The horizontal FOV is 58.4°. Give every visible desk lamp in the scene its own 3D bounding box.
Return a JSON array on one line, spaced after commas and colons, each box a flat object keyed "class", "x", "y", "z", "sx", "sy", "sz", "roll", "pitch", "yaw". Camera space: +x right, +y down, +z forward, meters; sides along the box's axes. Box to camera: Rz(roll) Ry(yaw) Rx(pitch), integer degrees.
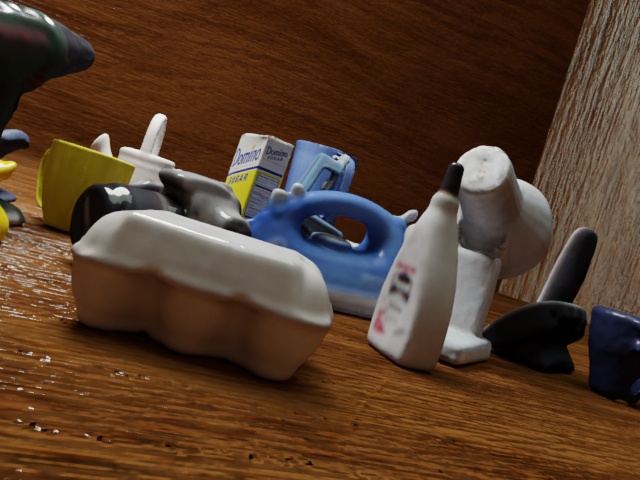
[{"class": "desk lamp", "x": 0.168, "y": 0.016, "z": 0.622, "sx": 0.117, "sy": 0.213, "sz": 0.204, "roll": 18, "pitch": 2, "yaw": 29}]

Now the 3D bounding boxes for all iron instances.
[{"class": "iron", "x": 0.006, "y": 0.002, "z": 0.675, "sx": 0.259, "sy": 0.141, "sz": 0.118, "roll": 16, "pitch": 2, "yaw": -29}]

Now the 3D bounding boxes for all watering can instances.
[{"class": "watering can", "x": -0.325, "y": -0.139, "z": 1.041, "sx": 0.173, "sy": 0.194, "sz": 0.100, "roll": 16, "pitch": 2, "yaw": -29}]

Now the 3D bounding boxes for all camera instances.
[{"class": "camera", "x": -0.149, "y": -0.019, "z": 0.513, "sx": 0.142, "sy": 0.101, "sz": 0.137, "roll": 19, "pitch": 2, "yaw": 41}]

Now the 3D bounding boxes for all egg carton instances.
[{"class": "egg carton", "x": -0.066, "y": 0.029, "z": 0.347, "sx": 0.150, "sy": 0.069, "sz": 0.107, "roll": 17, "pitch": 2, "yaw": -4}]

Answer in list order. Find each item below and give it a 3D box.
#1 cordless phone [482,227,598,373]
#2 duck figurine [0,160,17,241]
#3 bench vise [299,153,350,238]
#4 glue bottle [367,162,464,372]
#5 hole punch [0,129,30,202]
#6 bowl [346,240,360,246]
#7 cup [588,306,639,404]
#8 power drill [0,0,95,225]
[{"class": "cordless phone", "x": 0.289, "y": 0.065, "z": 0.722, "sx": 0.093, "sy": 0.185, "sz": 0.148, "roll": 18, "pitch": 2, "yaw": 39}, {"class": "duck figurine", "x": -0.285, "y": -0.050, "z": 0.433, "sx": 0.105, "sy": 0.086, "sz": 0.077, "roll": 16, "pitch": 2, "yaw": -38}, {"class": "bench vise", "x": -0.037, "y": -0.063, "z": 1.008, "sx": 0.208, "sy": 0.220, "sz": 0.121, "roll": 16, "pitch": 2, "yaw": -26}, {"class": "glue bottle", "x": 0.090, "y": 0.018, "z": 0.485, "sx": 0.037, "sy": 0.173, "sz": 0.078, "roll": 16, "pitch": 2, "yaw": -25}, {"class": "hole punch", "x": -0.395, "y": -0.093, "z": 0.648, "sx": 0.101, "sy": 0.091, "sz": 0.108, "roll": 16, "pitch": 2, "yaw": -16}, {"class": "bowl", "x": 0.110, "y": 0.058, "z": 1.022, "sx": 0.167, "sy": 0.075, "sz": 0.167, "roll": 17, "pitch": 2, "yaw": 0}, {"class": "cup", "x": 0.333, "y": 0.129, "z": 0.618, "sx": 0.091, "sy": 0.095, "sz": 0.118, "roll": 17, "pitch": 2, "yaw": 14}, {"class": "power drill", "x": -0.302, "y": -0.123, "z": 0.538, "sx": 0.075, "sy": 0.208, "sz": 0.230, "roll": 17, "pitch": 2, "yaw": 4}]
